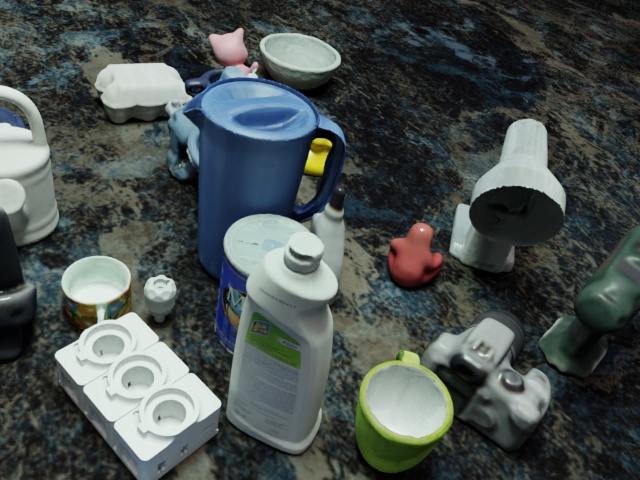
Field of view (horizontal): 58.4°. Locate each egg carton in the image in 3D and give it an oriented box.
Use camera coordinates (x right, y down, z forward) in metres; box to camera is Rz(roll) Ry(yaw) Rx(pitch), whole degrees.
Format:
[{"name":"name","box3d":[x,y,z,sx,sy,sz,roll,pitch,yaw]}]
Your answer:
[{"name":"egg carton","box3d":[-0.302,-0.253,0.982,0.151,0.069,0.107,-12,48,-28]}]

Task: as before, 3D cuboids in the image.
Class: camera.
[{"name":"camera","box3d":[0.207,0.142,0.671,0.143,0.101,0.137,34,44,21]}]

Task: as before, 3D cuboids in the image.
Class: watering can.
[{"name":"watering can","box3d":[-0.371,-0.089,0.681,0.101,0.194,0.172,-28,56,-38]}]

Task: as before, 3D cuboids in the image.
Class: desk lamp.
[{"name":"desk lamp","box3d":[0.263,-0.053,0.821,0.118,0.213,0.203,18,41,3]}]

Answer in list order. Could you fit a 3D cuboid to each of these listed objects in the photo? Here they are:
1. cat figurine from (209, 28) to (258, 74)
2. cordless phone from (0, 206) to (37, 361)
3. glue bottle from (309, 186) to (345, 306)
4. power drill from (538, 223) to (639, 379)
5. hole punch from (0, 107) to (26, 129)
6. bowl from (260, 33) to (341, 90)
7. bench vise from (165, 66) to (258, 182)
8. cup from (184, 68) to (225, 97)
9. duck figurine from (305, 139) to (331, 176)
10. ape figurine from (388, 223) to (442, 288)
[{"name":"cat figurine","box3d":[-0.157,-0.337,1.084,0.067,0.118,0.127,-23,54,-36]},{"name":"cordless phone","box3d":[-0.359,0.035,0.551,0.148,0.185,0.094,-9,46,-26]},{"name":"glue bottle","box3d":[0.007,0.003,0.710,0.037,0.173,0.078,-6,45,-23]},{"name":"power drill","box3d":[0.368,0.070,0.719,0.075,0.208,0.230,38,46,25]},{"name":"hole punch","box3d":[-0.467,-0.153,0.802,0.101,0.091,0.108,-16,50,-31]},{"name":"bowl","box3d":[-0.045,-0.355,1.172,0.167,0.075,0.167,9,41,-7]},{"name":"bench vise","box3d":[-0.154,-0.154,0.801,0.207,0.220,0.122,26,42,12]},{"name":"cup","box3d":[-0.172,-0.231,0.978,0.118,0.095,0.091,-3,44,-20]},{"name":"duck figurine","box3d":[-0.011,-0.163,0.957,0.104,0.086,0.077,15,41,-1]},{"name":"ape figurine","box3d":[0.134,0.015,0.798,0.077,0.092,0.076,33,44,20]}]
